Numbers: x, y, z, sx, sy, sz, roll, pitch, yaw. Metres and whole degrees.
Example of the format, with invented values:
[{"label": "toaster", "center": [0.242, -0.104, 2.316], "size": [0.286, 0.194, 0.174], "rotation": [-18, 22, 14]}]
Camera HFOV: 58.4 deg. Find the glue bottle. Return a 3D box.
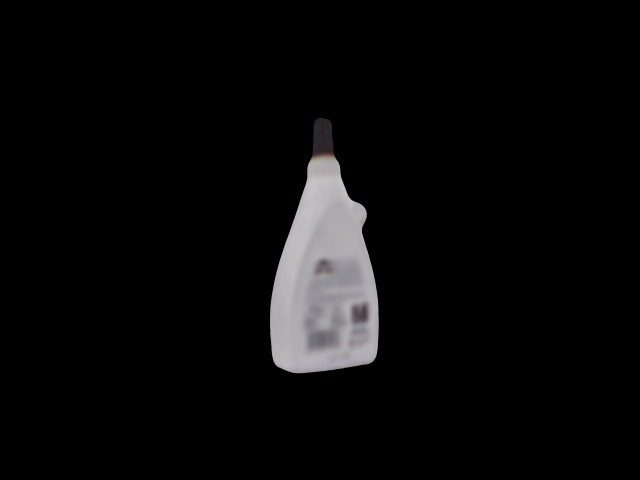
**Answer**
[{"label": "glue bottle", "center": [0.004, 0.001, 0.400], "size": [0.078, 0.173, 0.037], "rotation": [0, 0, -32]}]
